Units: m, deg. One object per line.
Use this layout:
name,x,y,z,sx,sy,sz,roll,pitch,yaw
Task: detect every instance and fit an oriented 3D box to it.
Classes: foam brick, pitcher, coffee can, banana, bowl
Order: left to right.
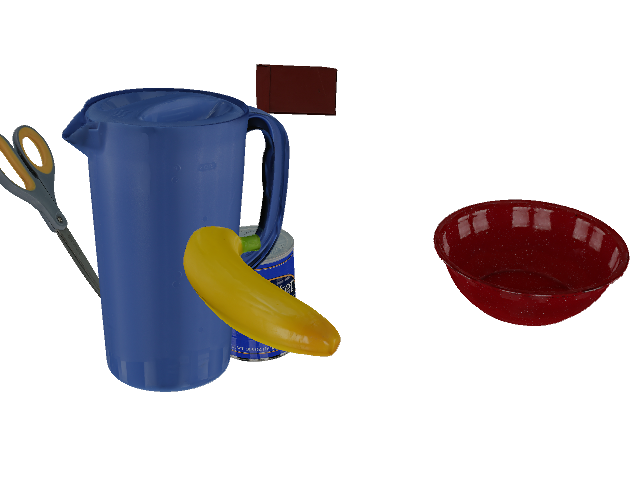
pitcher,-0.118,-0.002,0.899,0.149,0.243,0.144,9,22,17
banana,-0.049,0.025,0.687,0.069,0.037,0.198,-6,22,-16
coffee can,-0.081,0.065,1.335,0.103,0.140,0.103,-2,25,1
foam brick,-0.026,-0.163,1.154,0.078,0.051,0.053,-1,11,-18
bowl,0.174,0.025,0.903,0.162,0.055,0.162,1,30,-1

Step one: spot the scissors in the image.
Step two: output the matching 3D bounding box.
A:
scissors,-0.265,-0.036,1.079,0.016,0.201,0.096,-25,27,26
